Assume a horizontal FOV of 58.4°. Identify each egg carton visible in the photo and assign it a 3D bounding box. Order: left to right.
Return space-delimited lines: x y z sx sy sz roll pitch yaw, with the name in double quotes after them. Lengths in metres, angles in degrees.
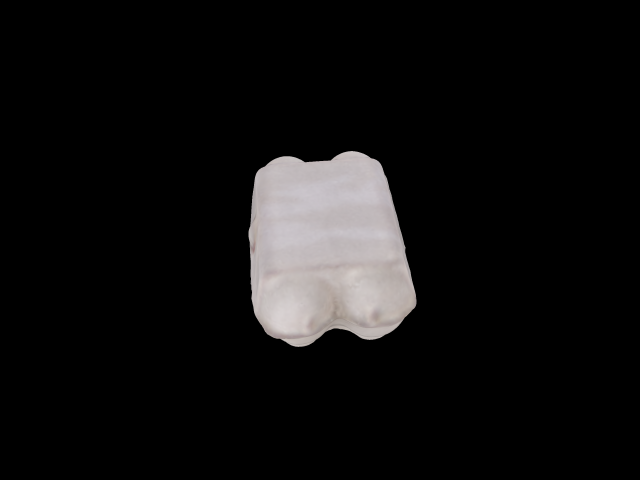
0.004 0.001 0.400 0.107 0.069 0.150 -5 51 -4 "egg carton"
